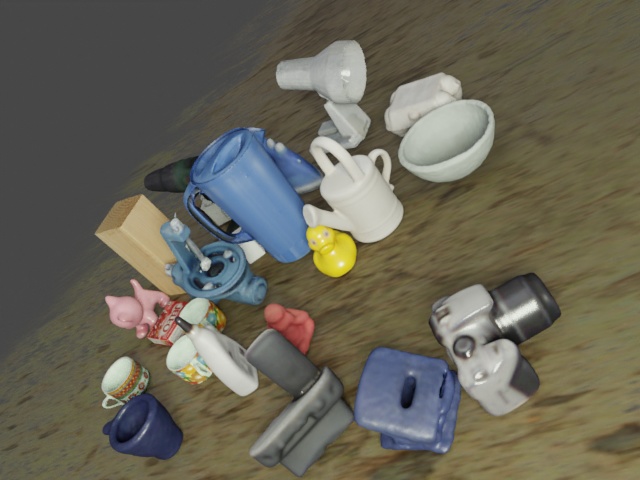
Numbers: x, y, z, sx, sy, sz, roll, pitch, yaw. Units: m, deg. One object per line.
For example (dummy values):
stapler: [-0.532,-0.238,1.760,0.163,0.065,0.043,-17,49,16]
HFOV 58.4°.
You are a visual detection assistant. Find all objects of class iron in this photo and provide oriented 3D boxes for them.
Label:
iron: [-0.110,-0.172,1.220,0.257,0.142,0.119,7,56,47]

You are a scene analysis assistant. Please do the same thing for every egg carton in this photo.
egg carton: [0.196,-0.256,1.093,0.149,0.070,0.107,-10,45,36]

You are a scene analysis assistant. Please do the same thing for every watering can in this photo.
watering can: [0.046,-0.086,0.934,0.100,0.195,0.173,-1,50,42]

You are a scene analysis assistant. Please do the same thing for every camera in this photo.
camera: [0.207,0.101,0.661,0.136,0.101,0.143,-33,35,10]

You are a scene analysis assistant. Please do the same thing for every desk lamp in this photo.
desk lamp: [0.019,-0.291,1.168,0.202,0.214,0.118,-7,47,38]

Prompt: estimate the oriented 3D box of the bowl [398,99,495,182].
bowl: [0.219,-0.151,0.952,0.167,0.075,0.167,-25,38,21]

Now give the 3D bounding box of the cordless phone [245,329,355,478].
cordless phone: [-0.055,0.199,0.721,0.148,0.186,0.093,-48,36,-12]

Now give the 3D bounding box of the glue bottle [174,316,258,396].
glue bottle: [-0.159,0.165,0.865,0.037,0.174,0.078,-34,35,9]

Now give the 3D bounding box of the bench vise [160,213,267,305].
bench vise: [-0.226,0.049,1.014,0.207,0.220,0.121,-18,41,28]

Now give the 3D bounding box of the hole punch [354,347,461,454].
hole punch: [0.105,0.184,0.672,0.100,0.091,0.109,-11,44,35]

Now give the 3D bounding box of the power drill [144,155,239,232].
power drill: [-0.214,-0.088,1.165,0.229,0.209,0.075,-18,40,28]

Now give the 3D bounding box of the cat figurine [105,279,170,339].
cat figurine: [-0.373,0.134,1.145,0.067,0.118,0.127,-24,38,22]

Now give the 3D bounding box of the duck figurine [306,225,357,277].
duck figurine: [0.009,0.003,0.965,0.077,0.086,0.104,-35,35,7]

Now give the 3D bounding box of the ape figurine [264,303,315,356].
ape figurine: [-0.053,0.132,0.875,0.078,0.092,0.076,-40,35,0]

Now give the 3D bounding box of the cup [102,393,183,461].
cup: [-0.270,0.301,0.885,0.117,0.095,0.091,-20,40,26]
